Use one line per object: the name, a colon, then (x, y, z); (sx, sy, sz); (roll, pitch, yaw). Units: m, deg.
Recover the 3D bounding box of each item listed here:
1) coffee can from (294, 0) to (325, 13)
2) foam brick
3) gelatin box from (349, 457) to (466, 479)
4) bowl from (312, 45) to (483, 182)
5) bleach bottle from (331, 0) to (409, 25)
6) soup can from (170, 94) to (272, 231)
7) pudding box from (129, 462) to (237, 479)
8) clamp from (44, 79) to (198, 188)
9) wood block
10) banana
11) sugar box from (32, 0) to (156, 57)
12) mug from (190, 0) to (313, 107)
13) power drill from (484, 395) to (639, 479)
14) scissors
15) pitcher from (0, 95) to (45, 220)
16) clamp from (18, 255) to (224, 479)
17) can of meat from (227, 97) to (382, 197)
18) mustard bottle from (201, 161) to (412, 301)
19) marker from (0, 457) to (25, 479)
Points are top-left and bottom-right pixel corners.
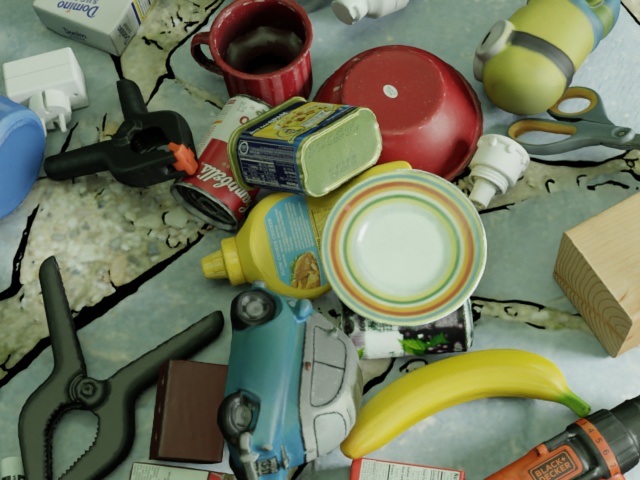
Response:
coffee can: (-0.050, -0.297, 1.024); (0.102, 0.103, 0.140); (-19, 64, -4)
foam brick: (-0.102, 0.135, 0.836); (0.051, 0.053, 0.078); (8, 75, -13)
gelatin box: (0.063, 0.209, 0.813); (0.089, 0.030, 0.073); (6, 63, 8)
bowl: (0.066, -0.119, 0.955); (0.162, 0.055, 0.162); (-2, 64, 5)
bleach bottle: (0.103, -0.299, 1.010); (0.068, 0.102, 0.250); (36, 72, 27)
soup can: (-0.076, -0.068, 0.936); (0.068, 0.068, 0.102); (25, 70, 16)
pudding box: (-0.097, 0.222, 0.817); (0.113, 0.039, 0.090); (5, 65, 10)
clamp: (-0.162, -0.094, 0.947); (0.172, 0.039, 0.120); (11, 65, 38)
wood block: (0.303, -0.002, 0.857); (0.206, 0.090, 0.091); (-28, 65, -8)
banana: (0.108, 0.122, 0.837); (0.197, 0.037, 0.069); (-11, 41, -3)
sugar box: (-0.198, -0.274, 1.060); (0.093, 0.048, 0.176); (23, 72, 15)
mug: (-0.061, -0.164, 0.973); (0.117, 0.081, 0.093); (7, 65, 9)
power drill: (0.228, 0.218, 0.778); (0.184, 0.057, 0.188); (-29, 62, -4)
scissors: (0.256, -0.098, 0.902); (0.202, 0.016, 0.096); (5, 47, 38)
pitcher: (-0.371, -0.117, 0.950); (0.243, 0.149, 0.145); (23, 67, 12)
clamp: (-0.176, 0.124, 0.872); (0.164, 0.036, 0.210); (11, 68, 4)
can of meat: (-0.011, -0.078, 0.889); (0.084, 0.057, 0.101); (11, 34, 43)
mustard bottle: (-0.006, 0.001, 0.900); (0.191, 0.058, 0.096); (-14, 84, -1)
marker: (-0.238, 0.231, 0.836); (0.020, 0.020, 0.121); (-11, 64, 0)
